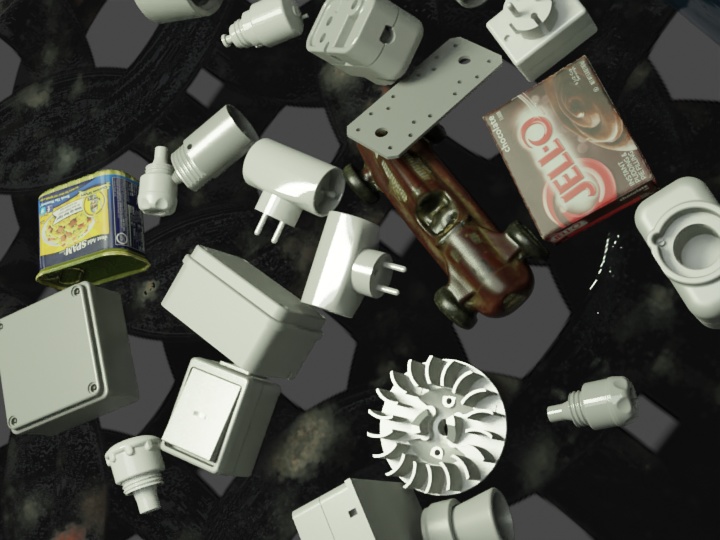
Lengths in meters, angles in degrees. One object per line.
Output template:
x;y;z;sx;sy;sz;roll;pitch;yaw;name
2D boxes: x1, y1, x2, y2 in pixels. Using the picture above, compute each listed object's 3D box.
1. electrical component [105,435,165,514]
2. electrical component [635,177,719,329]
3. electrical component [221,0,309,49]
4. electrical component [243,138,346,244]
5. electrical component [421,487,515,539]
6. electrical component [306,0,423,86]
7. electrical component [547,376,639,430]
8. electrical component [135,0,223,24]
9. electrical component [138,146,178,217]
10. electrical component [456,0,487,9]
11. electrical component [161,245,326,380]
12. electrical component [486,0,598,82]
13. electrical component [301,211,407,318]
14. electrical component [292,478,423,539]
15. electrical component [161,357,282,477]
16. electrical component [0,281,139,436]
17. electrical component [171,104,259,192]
-0.185;0.173;0.905;0.048;0.048;0.062;-24;75;20;electrical component
0.233;-0.012;0.732;0.054;0.059;0.095;-34;66;16;electrical component
-0.086;-0.215;0.949;0.078;0.040;0.040;-17;71;22;electrical component
-0.063;-0.061;0.899;0.077;0.043;0.079;25;90;29;electrical component
0.077;0.184;0.771;0.055;0.045;0.045;-19;70;22;electrical component
0.006;-0.187;0.871;0.095;0.059;0.053;25;90;61;electrical component
0.162;0.096;0.756;0.061;0.035;0.035;-16;72;25;electrical component
-0.156;-0.277;0.963;0.060;0.108;0.108;3;79;21;electrical component
-0.181;-0.081;0.968;0.035;0.035;0.061;-6;73;25;electrical component
0.084;-0.241;0.872;0.040;0.040;0.046;-45;57;11;electrical component
-0.093;0.034;0.873;0.113;0.078;0.057;34;97;29;electrical component
0.132;-0.191;0.814;0.066;0.077;0.047;-37;64;14;electrical component
0.000;0.000;0.853;0.079;0.044;0.077;15;85;28;electrical component
0.027;0.245;0.747;0.060;0.105;0.186;-32;66;17;electrical component
-0.112;0.113;0.873;0.062;0.061;0.096;17;86;29;electrical component
-0.262;0.081;0.957;0.109;0.056;0.108;-23;69;20;electrical component
-0.133;-0.103;0.944;0.081;0.043;0.043;-37;65;14;electrical component
